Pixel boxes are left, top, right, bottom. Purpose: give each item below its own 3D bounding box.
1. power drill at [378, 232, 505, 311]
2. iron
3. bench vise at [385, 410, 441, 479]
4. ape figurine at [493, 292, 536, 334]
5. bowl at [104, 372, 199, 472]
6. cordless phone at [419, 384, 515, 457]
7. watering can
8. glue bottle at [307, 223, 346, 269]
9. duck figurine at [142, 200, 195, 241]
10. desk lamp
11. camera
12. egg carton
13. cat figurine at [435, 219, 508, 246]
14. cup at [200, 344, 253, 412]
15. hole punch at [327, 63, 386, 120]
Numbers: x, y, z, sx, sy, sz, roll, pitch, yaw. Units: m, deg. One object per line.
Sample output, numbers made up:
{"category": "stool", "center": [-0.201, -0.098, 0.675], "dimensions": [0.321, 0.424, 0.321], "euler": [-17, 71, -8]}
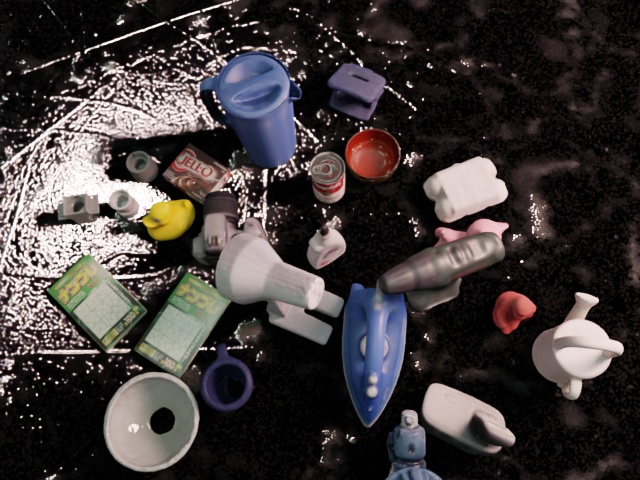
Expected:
{"category": "power drill", "center": [0.205, 0.062, 1.011], "dimensions": [0.229, 0.208, 0.075], "euler": [-23, 72, -5]}
{"category": "iron", "center": [0.095, 0.196, 1.009], "dimensions": [0.118, 0.141, 0.258], "euler": [3, 72, 4]}
{"category": "bench vise", "center": [0.137, 0.384, 0.906], "dimensions": [0.121, 0.220, 0.207], "euler": [-18, 72, -3]}
{"category": "ape figurine", "center": [0.358, 0.127, 1.045], "dimensions": [0.078, 0.092, 0.076], "euler": [-5, 72, 1]}
{"category": "bowl", "center": [-0.290, 0.323, 1.020], "dimensions": [0.167, 0.075, 0.167], "euler": [-1, 72, 2]}
{"category": "cordless phone", "center": [0.244, 0.297, 0.947], "dimensions": [0.147, 0.185, 0.094], "euler": [21, 74, 9]}
{"category": "watering can", "center": [0.437, 0.178, 0.972], "dimensions": [0.101, 0.194, 0.173], "euler": [-9, 72, 0]}
{"category": "glue bottle", "center": [0.010, 0.004, 1.057], "dimensions": [0.078, 0.173, 0.037], "euler": [-36, 74, -8]}
{"category": "duck figurine", "center": [-0.302, -0.050, 1.134], "dimensions": [0.104, 0.086, 0.077], "euler": [-31, 73, -7]}
{"category": "desk lamp", "center": [-0.065, 0.086, 1.013], "dimensions": [0.203, 0.213, 0.118], "euler": [21, 74, 9]}
{"category": "camera", "center": [-0.178, -0.029, 1.114], "dimensions": [0.143, 0.101, 0.137], "euler": [-5, 72, 1]}
{"category": "egg carton", "center": [0.286, -0.100, 1.133], "dimensions": [0.150, 0.069, 0.107], "euler": [-22, 73, -5]}
{"category": "cat figurine", "center": [0.282, -0.005, 1.077], "dimensions": [0.127, 0.118, 0.067], "euler": [5, 73, 4]}
{"category": "cup", "center": [-0.162, 0.249, 1.028], "dimensions": [0.091, 0.095, 0.117], "euler": [-13, 72, -1]}
{"category": "hole punch", "center": [0.076, -0.324, 1.202], "dimensions": [0.108, 0.091, 0.101], "euler": [24, 75, 10]}
